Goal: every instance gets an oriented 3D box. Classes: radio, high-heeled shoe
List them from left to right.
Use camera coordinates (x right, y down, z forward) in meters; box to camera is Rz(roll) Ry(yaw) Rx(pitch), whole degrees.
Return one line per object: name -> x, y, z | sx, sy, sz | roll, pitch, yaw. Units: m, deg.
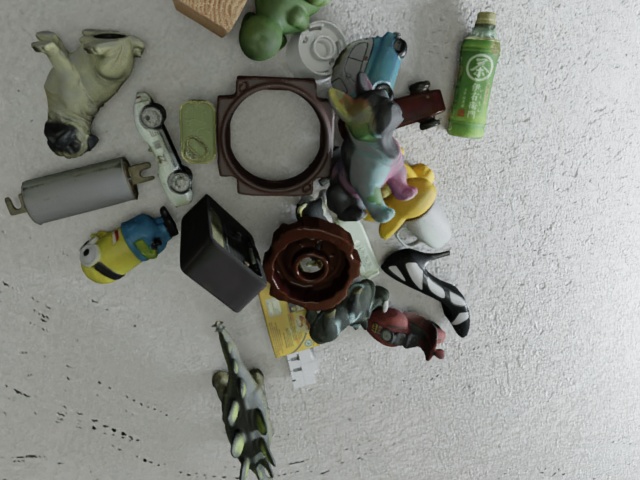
radio -> -0.167, 0.018, 0.913 | 0.073, 0.230, 0.131 | -43, 115, 7
high-heeled shoe -> 0.223, 0.122, 1.118 | 0.145, 0.086, 0.248 | -17, 112, 5

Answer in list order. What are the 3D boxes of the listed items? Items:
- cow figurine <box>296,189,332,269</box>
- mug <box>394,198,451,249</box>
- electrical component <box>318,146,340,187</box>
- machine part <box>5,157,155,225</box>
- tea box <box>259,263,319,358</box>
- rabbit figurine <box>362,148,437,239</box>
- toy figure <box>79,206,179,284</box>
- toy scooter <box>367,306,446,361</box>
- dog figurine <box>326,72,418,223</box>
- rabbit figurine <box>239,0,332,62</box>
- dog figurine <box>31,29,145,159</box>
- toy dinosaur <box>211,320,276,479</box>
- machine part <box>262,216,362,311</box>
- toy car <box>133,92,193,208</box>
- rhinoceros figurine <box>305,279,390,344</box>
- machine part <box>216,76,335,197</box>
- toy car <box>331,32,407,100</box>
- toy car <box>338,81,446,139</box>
cow figurine -> 0.000, -0.002, 1.006 | 0.068, 0.098, 0.167 | -9, 110, 18
mug -> 0.206, -0.025, 1.061 | 0.109, 0.081, 0.107 | -45, 121, 0
electrical component -> 0.030, -0.144, 1.013 | 0.094, 0.021, 0.063 | -32, 111, 0
machine part -> -0.403, -0.083, 0.908 | 0.243, 0.079, 0.079 | -17, 110, -8
tea box -> -0.065, 0.135, 1.058 | 0.098, 0.068, 0.169 | -13, 111, -8
rabbit figurine -> 0.141, -0.087, 0.977 | 0.162, 0.173, 0.121 | -47, 115, 1
toy figure -> -0.338, 0.013, 0.952 | 0.180, 0.082, 0.089 | -26, 109, -6
toy scooter -> 0.186, 0.196, 1.098 | 0.184, 0.135, 0.075 | 13, 106, -15
dog figurine -> 0.062, -0.145, 0.853 | 0.108, 0.192, 0.219 | -35, 114, -32
rabbit figurine -> -0.079, -0.357, 0.850 | 0.121, 0.159, 0.170 | 36, 79, -18
dog figurine -> -0.364, -0.231, 0.869 | 0.172, 0.121, 0.190 | -4, 123, -8
toy dinosaur -> -0.143, 0.329, 1.036 | 0.105, 0.199, 0.470 | -18, 112, -10
machine part -> -0.016, 0.041, 0.953 | 0.179, 0.056, 0.179 | -1, 121, -2
toy car -> -0.268, -0.153, 0.916 | 0.056, 0.074, 0.201 | -22, 111, -5
rhinoceros figurine -> 0.060, 0.135, 1.049 | 0.190, 0.073, 0.112 | -28, 116, -33
machine part -> -0.077, -0.179, 0.933 | 0.201, 0.087, 0.200 | 0, 107, -7
toy car -> 0.073, -0.277, 0.898 | 0.103, 0.109, 0.161 | 18, 89, -16
toy car -> 0.131, -0.229, 0.991 | 0.202, 0.053, 0.089 | -18, 93, -6
